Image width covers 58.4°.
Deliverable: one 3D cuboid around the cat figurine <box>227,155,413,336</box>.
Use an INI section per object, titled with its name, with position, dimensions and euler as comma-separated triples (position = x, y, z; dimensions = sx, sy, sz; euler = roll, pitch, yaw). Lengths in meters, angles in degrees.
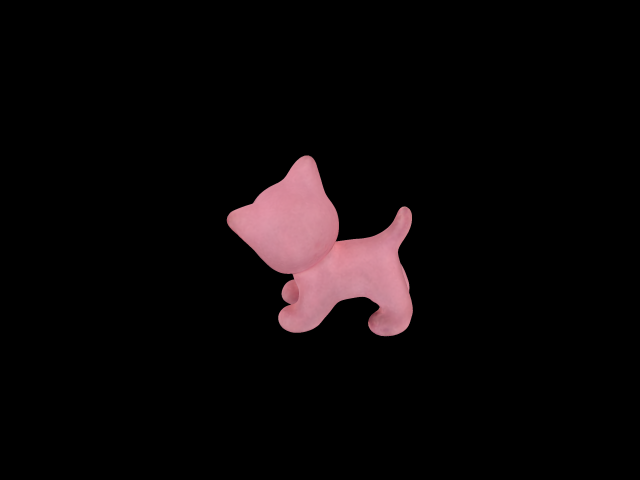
[cat figurine]
position = 0.004, 0.001, 0.400
dimensions = 0.128, 0.118, 0.067
euler = 0, 25, 0
